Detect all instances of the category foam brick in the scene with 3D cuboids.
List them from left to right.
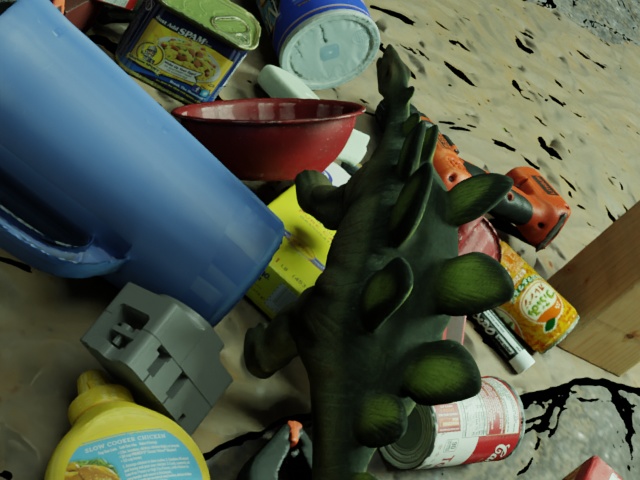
[{"bbox_3d":[-0.220,-0.198,0.887,0.053,0.051,0.078,40,36,-2],"label":"foam brick"}]

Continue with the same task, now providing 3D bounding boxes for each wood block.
[{"bbox_3d":[0.321,0.029,1.021,0.090,0.206,0.090,26,39,-21],"label":"wood block"}]

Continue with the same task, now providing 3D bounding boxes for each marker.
[{"bbox_3d":[0.151,0.071,0.982,0.121,0.020,0.020,51,37,12],"label":"marker"}]

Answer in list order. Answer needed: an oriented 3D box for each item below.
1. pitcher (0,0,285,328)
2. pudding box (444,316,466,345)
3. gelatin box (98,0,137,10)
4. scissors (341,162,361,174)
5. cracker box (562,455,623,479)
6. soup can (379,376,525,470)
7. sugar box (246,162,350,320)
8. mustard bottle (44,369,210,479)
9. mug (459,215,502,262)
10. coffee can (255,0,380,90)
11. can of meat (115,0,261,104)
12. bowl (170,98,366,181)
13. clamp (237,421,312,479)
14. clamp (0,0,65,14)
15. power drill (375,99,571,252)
[{"bbox_3d":[-0.150,-0.038,0.733,0.242,0.149,0.145,40,-6,-7],"label":"pitcher"},{"bbox_3d":[0.073,0.056,0.824,0.039,0.090,0.114,5,5,-22],"label":"pudding box"},{"bbox_3d":[-0.177,-0.230,0.851,0.089,0.073,0.030,11,45,-32],"label":"gelatin box"},{"bbox_3d":[0.091,-0.035,1.031,0.096,0.016,0.201,37,8,38],"label":"scissors"},{"bbox_3d":[0.111,0.248,0.644,0.072,0.164,0.213,43,36,5],"label":"cracker box"},{"bbox_3d":[0.100,0.140,0.824,0.102,0.069,0.068,4,51,-39],"label":"soup can"},{"bbox_3d":[-0.006,0.001,0.887,0.093,0.048,0.176,43,37,2],"label":"sugar box"},{"bbox_3d":[-0.107,0.155,0.617,0.096,0.058,0.192,-7,51,-27],"label":"mustard bottle"},{"bbox_3d":[0.106,0.017,0.918,0.093,0.117,0.081,37,41,4],"label":"mug"},{"bbox_3d":[-0.010,-0.236,1.075,0.102,0.103,0.140,9,48,-37],"label":"coffee can"},{"bbox_3d":[-0.117,-0.173,0.929,0.102,0.084,0.057,27,39,-19],"label":"can of meat"},{"bbox_3d":[-0.043,-0.084,0.891,0.162,0.055,0.162,0,13,0],"label":"bowl"},{"bbox_3d":[-0.026,0.191,0.683,0.120,0.039,0.171,20,35,-33],"label":"clamp"},{"bbox_3d":[-0.288,-0.183,0.751,0.209,0.036,0.165,-7,38,-30],"label":"clamp"},{"bbox_3d":[0.150,-0.068,1.077,0.187,0.057,0.184,20,27,-30],"label":"power drill"}]
